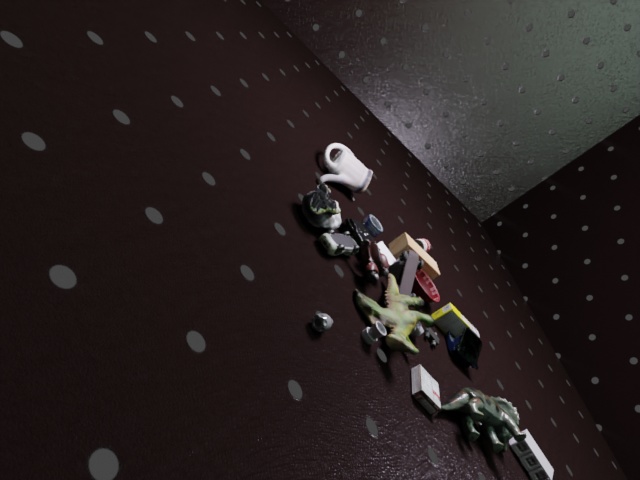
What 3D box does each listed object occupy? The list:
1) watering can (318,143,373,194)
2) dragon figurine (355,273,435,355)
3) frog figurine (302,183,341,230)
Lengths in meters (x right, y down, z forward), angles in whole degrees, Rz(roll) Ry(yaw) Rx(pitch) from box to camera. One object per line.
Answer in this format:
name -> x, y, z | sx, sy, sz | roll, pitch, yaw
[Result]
watering can -> 0.096, -0.261, 2.034 | 0.223, 0.102, 0.356 | 36, 36, -13
dragon figurine -> 0.205, 0.202, 1.561 | 0.240, 0.121, 0.419 | 27, 22, -31
frog figurine -> 0.005, -0.082, 1.624 | 0.139, 0.124, 0.156 | 40, -21, 18
